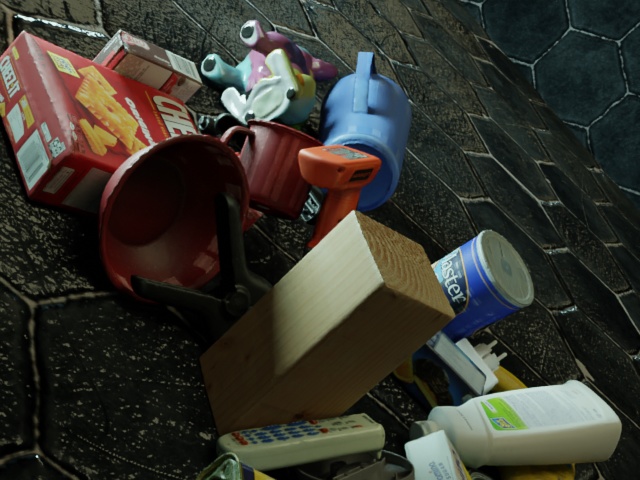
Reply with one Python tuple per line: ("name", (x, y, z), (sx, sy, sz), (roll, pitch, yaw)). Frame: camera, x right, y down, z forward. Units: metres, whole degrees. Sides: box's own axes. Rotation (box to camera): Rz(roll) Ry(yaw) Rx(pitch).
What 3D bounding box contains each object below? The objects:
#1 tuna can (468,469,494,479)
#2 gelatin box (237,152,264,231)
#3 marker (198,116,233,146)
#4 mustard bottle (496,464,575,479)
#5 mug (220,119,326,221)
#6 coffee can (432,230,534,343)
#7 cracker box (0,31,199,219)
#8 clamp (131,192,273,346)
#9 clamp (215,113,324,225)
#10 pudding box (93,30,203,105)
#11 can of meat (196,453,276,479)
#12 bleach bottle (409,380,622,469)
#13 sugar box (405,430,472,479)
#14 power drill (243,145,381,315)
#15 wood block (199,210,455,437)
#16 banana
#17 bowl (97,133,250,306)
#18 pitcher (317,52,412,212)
("tuna can", (0.170, 0.278, 1.094), (0.086, 0.034, 0.086), (38, 19, -15))
("gelatin box", (-0.089, -0.056, 1.211), (0.073, 0.030, 0.089), (45, 22, -3))
("marker", (-0.101, -0.123, 1.314), (0.120, 0.020, 0.020), (26, 31, -40))
("mustard bottle", (0.246, 0.262, 1.222), (0.096, 0.058, 0.191), (20, 27, -6))
("mug", (-0.056, -0.075, 1.109), (0.117, 0.081, 0.093), (25, -8, -32))
("coffee can", (0.173, 0.066, 1.297), (0.102, 0.141, 0.103), (35, 36, -31))
("cracker box", (-0.198, -0.094, 1.033), (0.213, 0.072, 0.164), (18, 36, -49))
("clamp", (-0.080, 0.042, 0.966), (0.171, 0.120, 0.039), (46, -9, -36))
("clamp", (-0.034, -0.069, 1.256), (0.165, 0.036, 0.209), (48, 7, 16))
("pudding box", (-0.194, -0.164, 1.133), (0.113, 0.090, 0.039), (19, 37, -48))
("can of meat", (-0.046, 0.222, 0.797), (0.083, 0.057, 0.102), (33, 26, -32))
("bleach bottle", (0.204, 0.203, 1.161), (0.250, 0.068, 0.103), (3, 24, -30))
("sugar box", (0.133, 0.263, 0.969), (0.093, 0.048, 0.176), (-100, 167, -52))
("power drill", (-0.007, 0.001, 1.077), (0.057, 0.188, 0.184), (22, 18, 21))
("wood block", (0.001, 0.084, 0.909), (0.090, 0.206, 0.090), (26, 30, -39))
("banana", (0.264, 0.222, 1.351), (0.198, 0.037, 0.069), (53, 23, 16))
("bowl", (-0.142, -0.025, 0.955), (0.055, 0.162, 0.161), (28, 7, 41))
("pitcher", (0.056, -0.141, 1.439), (0.149, 0.145, 0.242), (45, 21, -14))
